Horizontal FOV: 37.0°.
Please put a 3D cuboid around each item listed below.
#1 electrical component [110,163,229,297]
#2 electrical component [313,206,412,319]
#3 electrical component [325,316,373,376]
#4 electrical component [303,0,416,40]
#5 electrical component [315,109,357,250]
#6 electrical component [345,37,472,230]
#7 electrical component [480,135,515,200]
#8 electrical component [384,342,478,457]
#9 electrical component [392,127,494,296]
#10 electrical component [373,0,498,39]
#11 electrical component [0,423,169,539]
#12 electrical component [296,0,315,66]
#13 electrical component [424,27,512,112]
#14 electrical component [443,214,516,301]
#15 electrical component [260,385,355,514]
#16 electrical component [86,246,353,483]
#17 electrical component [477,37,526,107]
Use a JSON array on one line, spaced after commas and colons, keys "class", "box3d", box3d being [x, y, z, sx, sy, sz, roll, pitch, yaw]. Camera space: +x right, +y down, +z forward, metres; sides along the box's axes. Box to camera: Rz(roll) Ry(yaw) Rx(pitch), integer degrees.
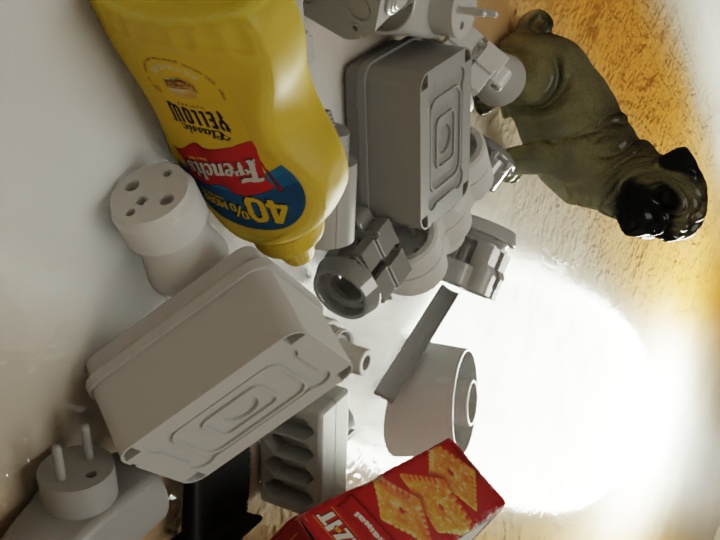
[{"class": "electrical component", "box3d": [-0.095, -0.020, 0.537, 0.045, 0.045, 0.055, -59, 148, -29]}, {"class": "electrical component", "box3d": [0.000, 0.000, 0.722, 0.055, 0.048, 0.066, -52, 128, -39]}, {"class": "electrical component", "box3d": [-0.023, 0.051, 0.689, 0.048, 0.062, 0.048, -37, 134, -51]}, {"class": "electrical component", "box3d": [-0.003, -0.173, 0.598, 0.051, 0.080, 0.080, -49, 143, -32]}, {"class": "electrical component", "box3d": [-0.023, -0.058, 0.655, 0.043, 0.043, 0.081, -32, 130, -54]}, {"class": "electrical component", "box3d": [0.033, -0.093, 0.729, 0.078, 0.057, 0.113, -41, 137, -48]}, {"class": "electrical component", "box3d": [0.091, -0.076, 0.865, 0.062, 0.048, 0.048, -54, 152, 2]}, {"class": "electrical component", "box3d": [0.064, 0.110, 0.906, 0.099, 0.064, 0.099, 3, 90, -71]}, {"class": "electrical component", "box3d": [0.058, -0.036, 0.810, 0.138, 0.052, 0.073, -60, 149, -27]}, {"class": "electrical component", "box3d": [0.050, -0.172, 0.697, 0.077, 0.079, 0.044, -20, 122, -58]}, {"class": "electrical component", "box3d": [-0.136, 0.112, 0.524, 0.077, 0.044, 0.079, -38, 135, -50]}, {"class": "electrical component", "box3d": [-0.052, -0.127, 0.565, 0.066, 0.048, 0.055, -52, 152, -37]}, {"class": "electrical component", "box3d": [0.070, -0.141, 0.777, 0.055, 0.066, 0.048, -54, -173, -19]}, {"class": "electrical component", "box3d": [0.094, -0.012, 0.882, 0.078, 0.058, 0.057, 25, 87, -63]}, {"class": "electrical component", "box3d": [-0.028, 0.109, 0.726, 0.076, 0.047, 0.083, -36, 134, -54]}, {"class": "electrical component", "box3d": [-0.071, 0.049, 0.545, 0.113, 0.057, 0.078, -35, 150, 7]}, {"class": "electrical component", "box3d": [0.097, -0.158, 0.838, 0.065, 0.044, 0.044, 20, 85, -58]}]
